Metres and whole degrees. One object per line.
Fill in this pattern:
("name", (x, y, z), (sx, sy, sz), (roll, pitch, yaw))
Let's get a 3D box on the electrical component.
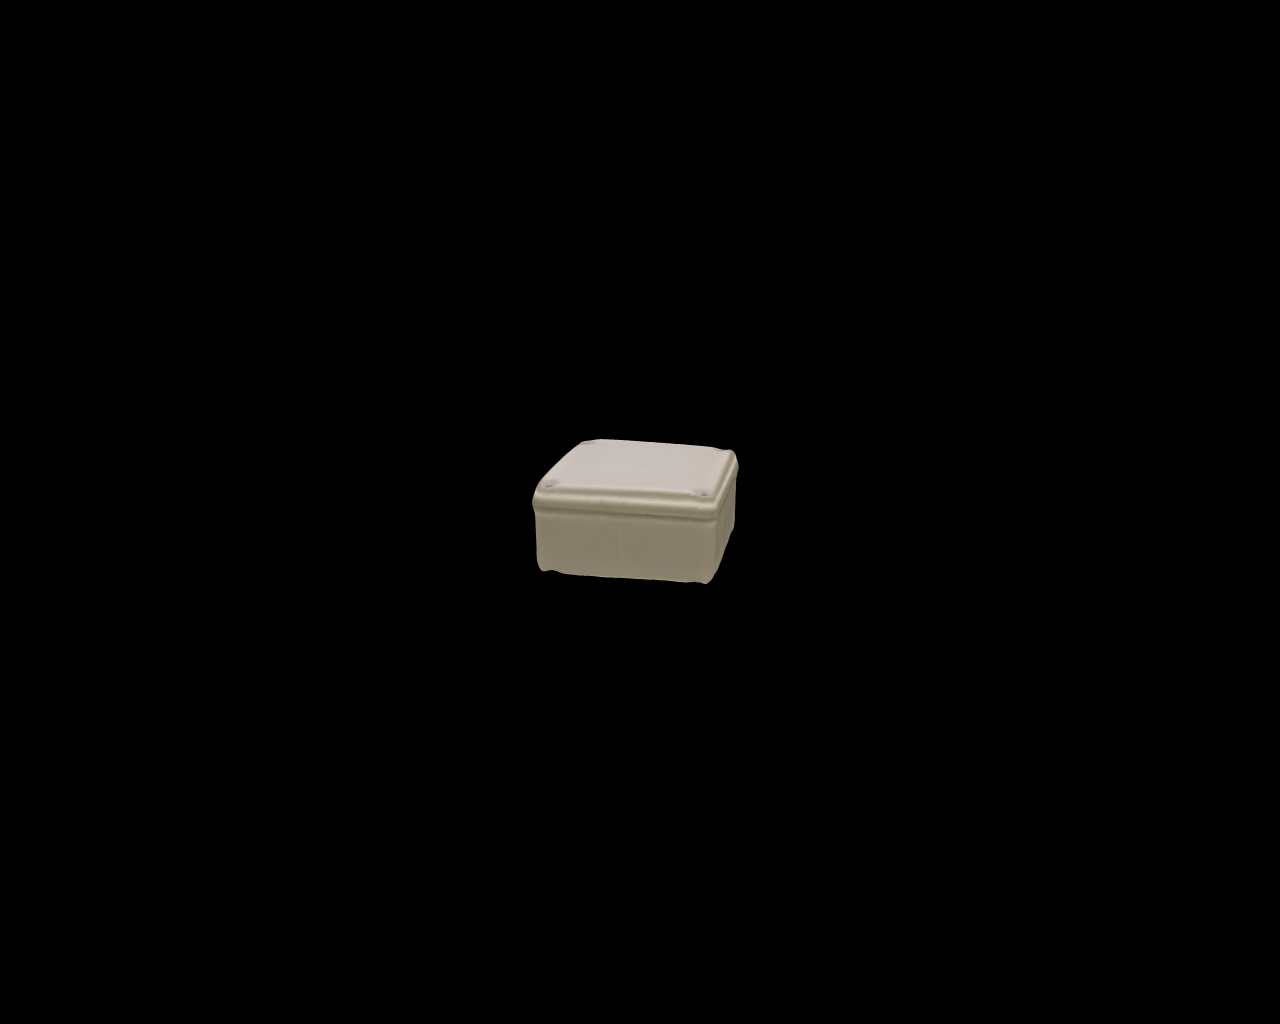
("electrical component", (0.001, -0.003, 0.650), (0.109, 0.056, 0.109), (4, 20, 12))
